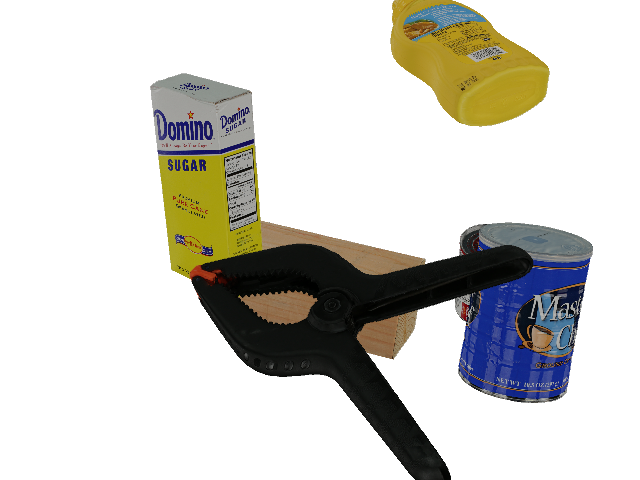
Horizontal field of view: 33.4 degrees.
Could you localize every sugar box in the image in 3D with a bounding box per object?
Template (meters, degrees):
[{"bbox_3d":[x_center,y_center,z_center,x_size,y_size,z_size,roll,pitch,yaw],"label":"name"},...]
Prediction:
[{"bbox_3d":[-0.096,-0.047,0.908,0.048,0.176,0.093,-26,32,-37],"label":"sugar box"}]

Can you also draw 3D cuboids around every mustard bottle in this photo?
[{"bbox_3d":[0.120,-0.179,0.991,0.096,0.058,0.192,-20,44,-18],"label":"mustard bottle"}]

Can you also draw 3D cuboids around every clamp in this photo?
[{"bbox_3d":[0.019,0.043,0.660,0.210,0.164,0.036,20,-32,26],"label":"clamp"}]

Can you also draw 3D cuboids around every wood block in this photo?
[{"bbox_3d":[0.000,0.051,1.177,0.206,0.091,0.090,14,23,17],"label":"wood block"}]

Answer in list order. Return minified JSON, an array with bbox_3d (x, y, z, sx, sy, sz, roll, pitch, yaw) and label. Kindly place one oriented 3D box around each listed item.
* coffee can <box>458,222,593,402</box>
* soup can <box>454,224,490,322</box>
[{"bbox_3d":[0.187,0.064,0.984,0.103,0.140,0.103,6,16,-2],"label":"coffee can"},{"bbox_3d":[0.191,0.042,1.231,0.068,0.102,0.068,-1,38,0],"label":"soup can"}]
